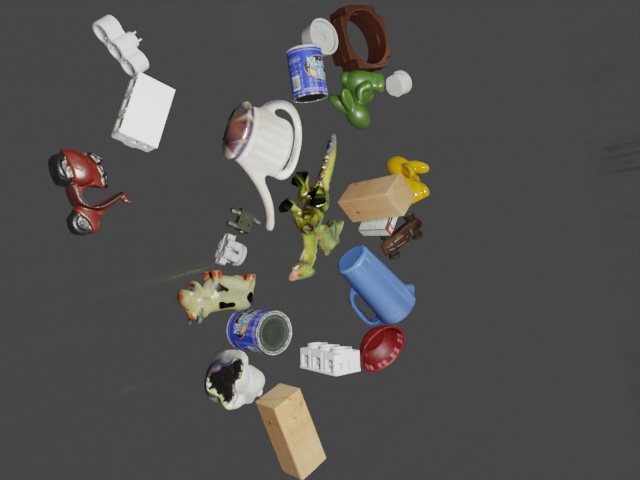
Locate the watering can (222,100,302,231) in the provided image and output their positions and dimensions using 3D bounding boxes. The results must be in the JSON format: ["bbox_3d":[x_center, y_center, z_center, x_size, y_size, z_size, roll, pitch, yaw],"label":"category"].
[{"bbox_3d":[-0.153,-0.212,1.342,0.223,0.104,0.350,19,81,-39],"label":"watering can"}]

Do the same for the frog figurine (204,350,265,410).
[{"bbox_3d":[-0.202,0.336,1.248,0.158,0.122,0.139,36,48,-72],"label":"frog figurine"}]

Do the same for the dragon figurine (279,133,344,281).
[{"bbox_3d":[0.004,-0.073,1.451,0.417,0.122,0.238,-64,149,-22],"label":"dragon figurine"}]
